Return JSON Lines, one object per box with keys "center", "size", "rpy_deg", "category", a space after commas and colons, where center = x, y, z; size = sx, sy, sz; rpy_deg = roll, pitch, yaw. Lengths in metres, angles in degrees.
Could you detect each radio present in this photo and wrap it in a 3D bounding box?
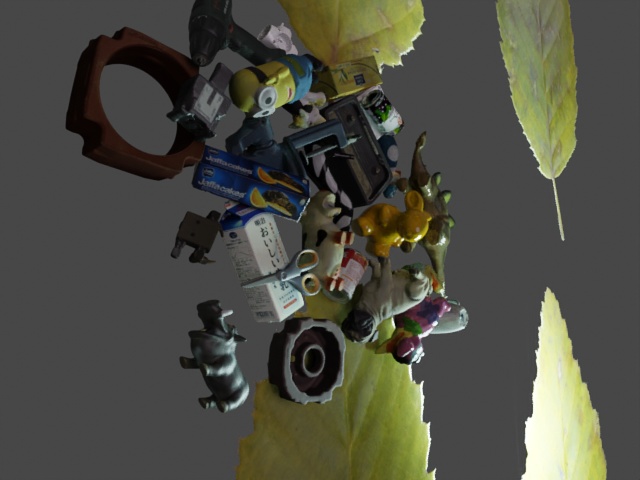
{"center": [0.070, -0.197, 1.201], "size": [0.131, 0.073, 0.229], "rpy_deg": [-43, 114, -39], "category": "radio"}

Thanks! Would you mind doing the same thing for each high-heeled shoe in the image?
{"center": [-0.006, -0.091, 1.129], "size": [0.145, 0.086, 0.248], "rpy_deg": [4, 100, -10], "category": "high-heeled shoe"}

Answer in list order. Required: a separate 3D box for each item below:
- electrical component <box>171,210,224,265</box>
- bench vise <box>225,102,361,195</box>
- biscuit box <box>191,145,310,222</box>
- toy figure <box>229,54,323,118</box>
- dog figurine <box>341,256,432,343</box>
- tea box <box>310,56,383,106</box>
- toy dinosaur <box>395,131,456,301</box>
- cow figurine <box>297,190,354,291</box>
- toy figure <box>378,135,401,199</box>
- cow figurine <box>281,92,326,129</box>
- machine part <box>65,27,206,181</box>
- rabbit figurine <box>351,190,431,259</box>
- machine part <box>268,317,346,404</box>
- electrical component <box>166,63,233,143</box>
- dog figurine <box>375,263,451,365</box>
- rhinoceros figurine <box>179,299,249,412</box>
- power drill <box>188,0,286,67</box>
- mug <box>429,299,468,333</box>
{"center": [-0.206, -0.005, 0.923], "size": [0.078, 0.045, 0.102], "rpy_deg": [16, 67, -13], "category": "electrical component"}
{"center": [-0.049, -0.175, 1.015], "size": [0.241, 0.129, 0.223], "rpy_deg": [-22, 111, -8], "category": "bench vise"}
{"center": [-0.120, -0.099, 0.944], "size": [0.202, 0.059, 0.063], "rpy_deg": [17, 39, -17], "category": "biscuit box"}
{"center": [-0.077, -0.272, 0.931], "size": [0.180, 0.089, 0.082], "rpy_deg": [-41, 142, -36], "category": "toy figure"}
{"center": [0.149, 0.149, 1.175], "size": [0.172, 0.121, 0.190], "rpy_deg": [19, 78, 0], "category": "dog figurine"}
{"center": [0.048, -0.350, 1.186], "size": [0.169, 0.098, 0.068], "rpy_deg": [-30, 104, -41], "category": "tea box"}
{"center": [0.282, -0.038, 1.356], "size": [0.198, 0.105, 0.470], "rpy_deg": [-29, 117, -54], "category": "toy dinosaur"}
{"center": [-0.002, -0.003, 1.079], "size": [0.085, 0.127, 0.194], "rpy_deg": [-2, 103, -67], "category": "cow figurine"}
{"center": [0.165, -0.178, 1.309], "size": [0.064, 0.058, 0.154], "rpy_deg": [-8, 92, -7], "category": "toy figure"}
{"center": [-0.045, -0.279, 1.077], "size": [0.098, 0.068, 0.167], "rpy_deg": [-6, 65, -35], "category": "cow figurine"}
{"center": [-0.281, -0.207, 0.847], "size": [0.201, 0.087, 0.201], "rpy_deg": [17, 72, -41], "category": "machine part"}
{"center": [0.182, -0.031, 1.205], "size": [0.162, 0.173, 0.121], "rpy_deg": [-35, 107, -24], "category": "rabbit figurine"}
{"center": [-0.025, 0.235, 1.057], "size": [0.179, 0.056, 0.179], "rpy_deg": [7, 80, -43], "category": "machine part"}
{"center": [-0.183, -0.224, 0.852], "size": [0.074, 0.048, 0.119], "rpy_deg": [34, 61, -37], "category": "electrical component"}
{"center": [0.206, 0.181, 1.261], "size": [0.219, 0.109, 0.191], "rpy_deg": [-43, 114, -37], "category": "dog figurine"}
{"center": [-0.169, 0.196, 0.906], "size": [0.112, 0.073, 0.190], "rpy_deg": [-23, 101, -43], "category": "rhinoceros figurine"}
{"center": [-0.151, -0.343, 0.971], "size": [0.207, 0.086, 0.232], "rpy_deg": [25, 45, -40], "category": "power drill"}
{"center": [0.327, 0.193, 1.376], "size": [0.109, 0.107, 0.080], "rpy_deg": [-37, 112, -39], "category": "mug"}
